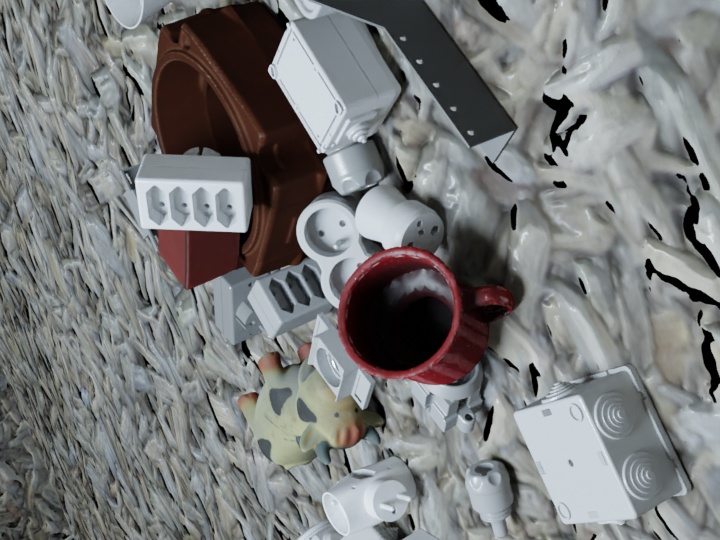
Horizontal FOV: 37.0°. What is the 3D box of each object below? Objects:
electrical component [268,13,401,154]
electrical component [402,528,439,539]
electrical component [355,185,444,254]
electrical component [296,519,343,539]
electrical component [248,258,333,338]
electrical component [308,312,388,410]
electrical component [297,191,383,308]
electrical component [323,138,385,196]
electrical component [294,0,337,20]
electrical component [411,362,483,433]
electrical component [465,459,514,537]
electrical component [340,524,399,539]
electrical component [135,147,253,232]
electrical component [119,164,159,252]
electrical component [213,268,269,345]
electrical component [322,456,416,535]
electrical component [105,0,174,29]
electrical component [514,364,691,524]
[{"bbox_3d":[-0.013,-0.135,0.786,0.096,0.061,0.061,59,151,14],"label":"electrical component"},{"bbox_3d":[0.072,0.306,0.926,0.186,0.105,0.060,17,125,55],"label":"electrical component"},{"bbox_3d":[0.030,-0.034,0.806,0.055,0.045,0.045,35,139,45],"label":"electrical component"},{"bbox_3d":[-0.041,0.310,1.155,0.051,0.080,0.080,43,145,27],"label":"electrical component"},{"bbox_3d":[-0.067,0.033,1.002,0.047,0.066,0.076,59,151,14],"label":"electrical component"},{"bbox_3d":[-0.005,0.073,0.927,0.081,0.064,0.042,51,148,26],"label":"electrical component"},{"bbox_3d":[0.000,0.000,0.875,0.138,0.052,0.073,63,-166,-10],"label":"electrical component"},{"bbox_3d":[-0.009,-0.091,0.831,0.043,0.043,0.062,-20,92,62],"label":"electrical component"},{"bbox_3d":[-0.025,-0.227,0.739,0.095,0.059,0.053,60,152,12],"label":"electrical component"},{"bbox_3d":[0.069,0.087,0.830,0.066,0.048,0.055,51,156,28],"label":"electrical component"},{"bbox_3d":[0.105,0.183,0.851,0.035,0.035,0.061,14,125,56],"label":"electrical component"},{"bbox_3d":[0.008,0.291,1.046,0.061,0.096,0.061,43,174,37],"label":"electrical component"},{"bbox_3d":[-0.127,-0.071,0.848,0.075,0.083,0.047,-86,-2,-51],"label":"electrical component"},{"bbox_3d":[-0.177,-0.064,0.967,0.064,0.042,0.081,-31,84,59],"label":"electrical component"},{"bbox_3d":[-0.112,0.040,1.106,0.076,0.047,0.083,43,145,36],"label":"electrical component"},{"bbox_3d":[0.018,0.206,0.974,0.079,0.077,0.043,-6,105,61],"label":"electrical component"},{"bbox_3d":[-0.211,-0.285,1.007,0.099,0.064,0.099,42,154,26],"label":"electrical component"},{"bbox_3d":[0.154,0.117,0.703,0.099,0.048,0.100,66,153,5],"label":"electrical component"}]
